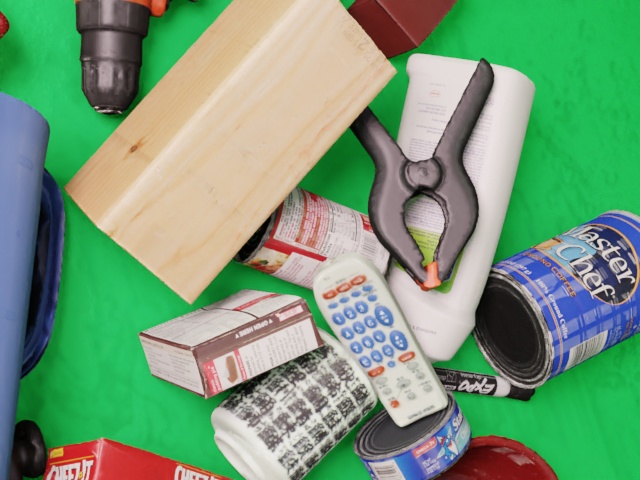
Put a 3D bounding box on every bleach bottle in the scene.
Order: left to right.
[{"bbox_3d":[0.088,-0.011,0.824,0.068,0.103,0.251,16,89,-60],"label":"bleach bottle"}]

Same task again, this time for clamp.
[{"bbox_3d":[0.081,-0.052,0.766,0.120,0.039,0.171,-14,85,5],"label":"clamp"}]

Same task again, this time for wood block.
[{"bbox_3d":[-0.061,-0.073,0.712,0.206,0.091,0.090,-48,123,-4],"label":"wood block"}]

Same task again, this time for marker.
[{"bbox_3d":[0.124,0.116,0.867,0.121,0.020,0.020,11,83,-25],"label":"marker"}]

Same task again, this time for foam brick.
[{"bbox_3d":[0.069,-0.190,0.839,0.053,0.051,0.078,47,68,-18],"label":"foam brick"}]

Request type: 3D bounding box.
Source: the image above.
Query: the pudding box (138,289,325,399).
[{"bbox_3d":[-0.063,0.068,0.727,0.089,0.114,0.039,-23,99,-24],"label":"pudding box"}]

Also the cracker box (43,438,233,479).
[{"bbox_3d":[-0.112,0.251,0.669,0.164,0.072,0.213,29,57,-39],"label":"cracker box"}]

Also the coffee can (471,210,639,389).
[{"bbox_3d":[0.203,0.046,0.863,0.140,0.103,0.103,-22,97,-25],"label":"coffee can"}]

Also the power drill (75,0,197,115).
[{"bbox_3d":[-0.081,-0.176,0.763,0.187,0.057,0.184,2,91,-27],"label":"power drill"}]

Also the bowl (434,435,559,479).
[{"bbox_3d":[0.117,0.232,0.837,0.161,0.055,0.162,2,86,-26],"label":"bowl"}]

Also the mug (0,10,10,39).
[{"bbox_3d":[-0.259,-0.131,0.665,0.117,0.093,0.081,-37,111,9],"label":"mug"}]

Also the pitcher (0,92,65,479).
[{"bbox_3d":[-0.224,0.040,0.624,0.149,0.145,0.243,4,75,-17],"label":"pitcher"}]

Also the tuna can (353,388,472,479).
[{"bbox_3d":[0.070,0.149,0.802,0.086,0.086,0.034,-35,104,-23],"label":"tuna can"}]

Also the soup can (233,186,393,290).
[{"bbox_3d":[-0.005,0.001,0.784,0.102,0.069,0.068,21,78,-24],"label":"soup can"}]
